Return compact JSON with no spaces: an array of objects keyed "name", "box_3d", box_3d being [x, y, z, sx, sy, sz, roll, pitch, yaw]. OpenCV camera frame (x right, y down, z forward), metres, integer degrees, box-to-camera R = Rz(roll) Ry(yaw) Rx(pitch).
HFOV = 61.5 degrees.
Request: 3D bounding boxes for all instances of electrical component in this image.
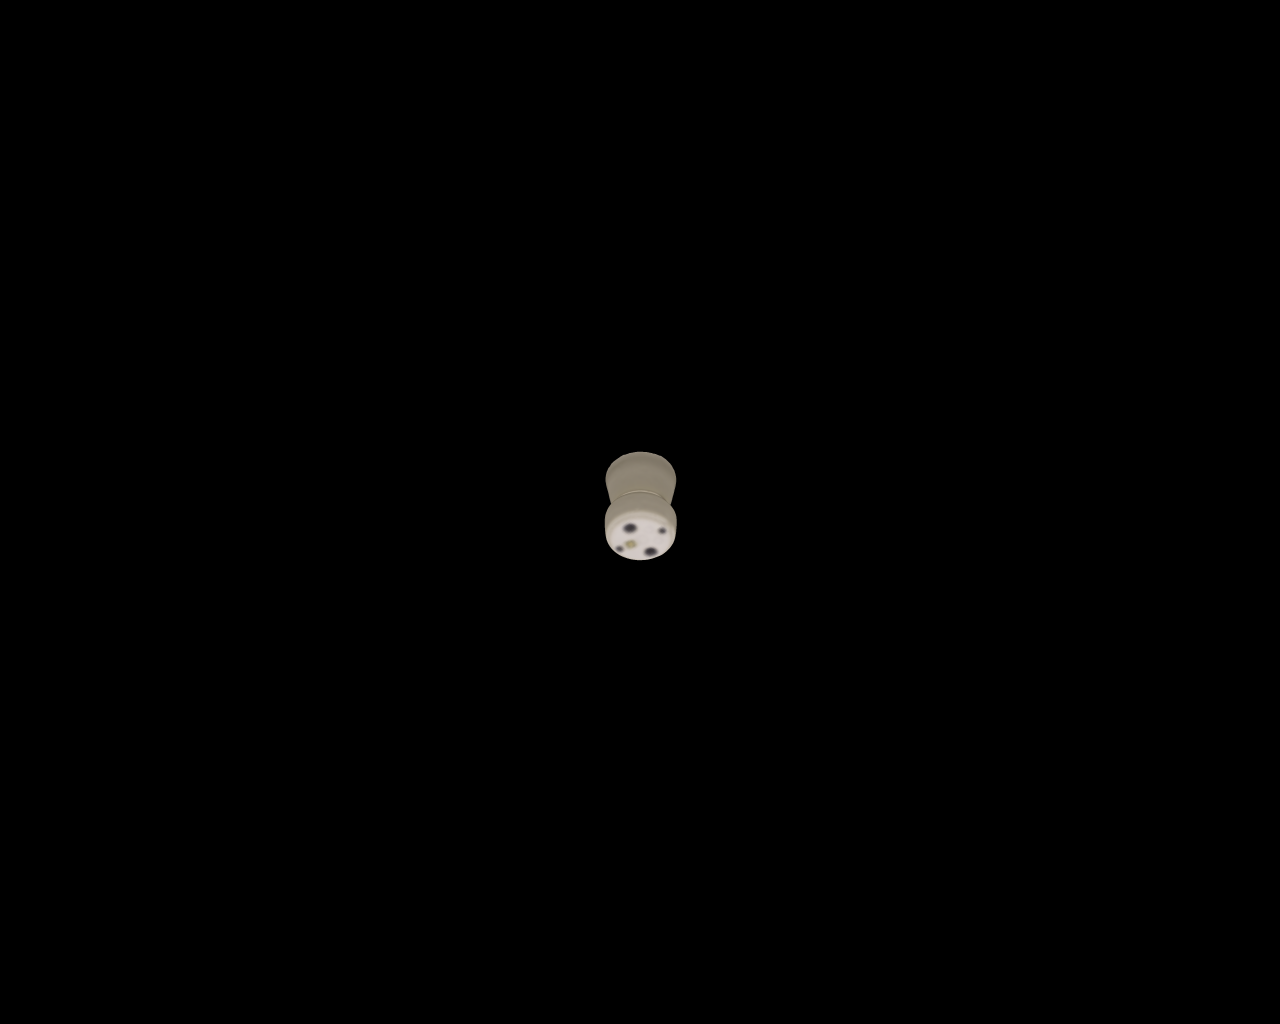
[{"name":"electrical component","box_3d":[0.001,-0.003,0.650,0.045,0.044,0.055,0,45,0]}]
